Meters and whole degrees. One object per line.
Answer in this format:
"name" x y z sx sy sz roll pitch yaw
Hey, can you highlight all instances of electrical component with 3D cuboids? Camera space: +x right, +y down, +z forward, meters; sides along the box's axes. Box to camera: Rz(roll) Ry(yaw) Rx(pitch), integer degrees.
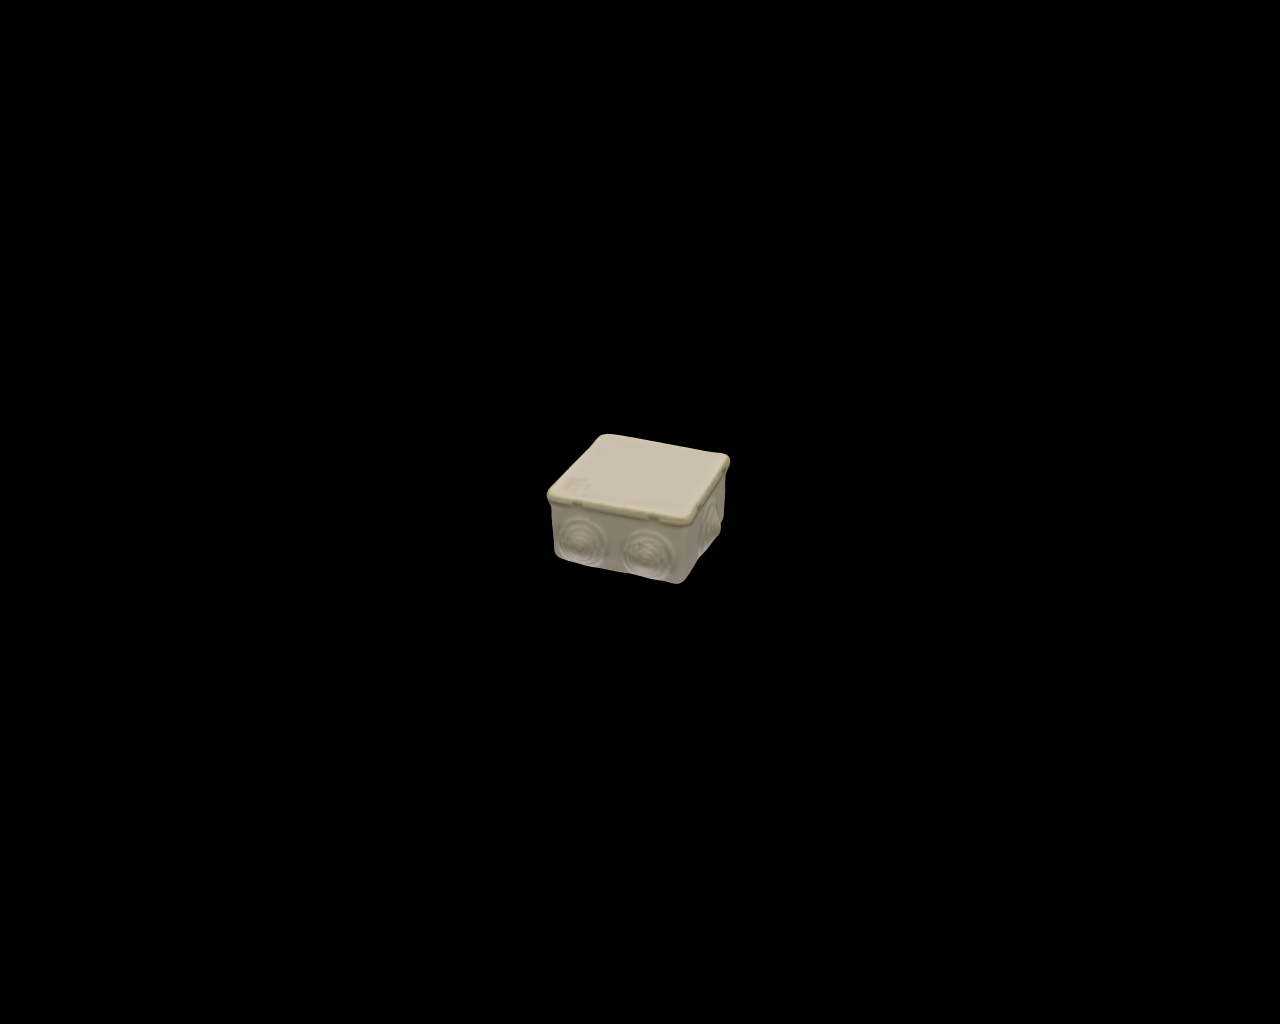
"electrical component" 0.001 -0.003 0.650 0.100 0.048 0.100 11 32 18
